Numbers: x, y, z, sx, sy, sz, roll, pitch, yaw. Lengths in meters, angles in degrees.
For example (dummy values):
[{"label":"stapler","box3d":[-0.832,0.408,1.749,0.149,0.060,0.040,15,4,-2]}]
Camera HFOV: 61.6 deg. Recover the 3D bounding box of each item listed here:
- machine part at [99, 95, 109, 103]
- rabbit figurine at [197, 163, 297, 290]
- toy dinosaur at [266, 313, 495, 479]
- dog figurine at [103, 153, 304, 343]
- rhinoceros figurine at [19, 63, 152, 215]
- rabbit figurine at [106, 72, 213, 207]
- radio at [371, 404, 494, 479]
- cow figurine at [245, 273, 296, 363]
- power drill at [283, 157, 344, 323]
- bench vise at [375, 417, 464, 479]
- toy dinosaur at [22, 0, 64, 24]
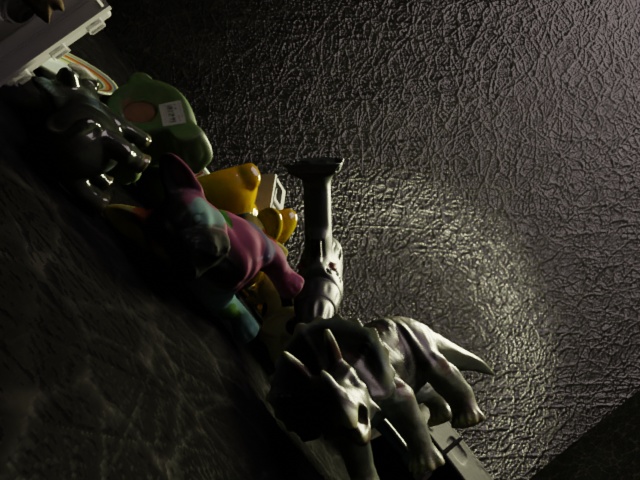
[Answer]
[{"label":"machine part","box3d":[-0.275,-0.173,0.817,0.079,0.079,0.243,52,0,-2]},{"label":"rabbit figurine","box3d":[-0.116,-0.016,0.779,0.122,0.162,0.173,-7,85,-74]},{"label":"toy dinosaur","box3d":[0.085,0.152,0.625,0.405,0.131,0.192,-13,76,-58]},{"label":"dog figurine","box3d":[-0.122,-0.003,0.568,0.219,0.108,0.192,50,1,-41]},{"label":"rhinoceros figurine","box3d":[-0.220,-0.101,0.493,0.112,0.073,0.190,41,7,-35]},{"label":"rabbit figurine","box3d":[-0.214,-0.107,0.669,0.159,0.121,0.170,59,-22,26]},{"label":"radio","box3d":[0.194,0.387,0.870,0.229,0.131,0.073,51,34,11]},{"label":"cow figurine","box3d":[-0.051,0.109,0.770,0.127,0.085,0.195,49,8,-14]},{"label":"power drill","box3d":[-0.001,-0.002,0.699,0.232,0.086,0.207,-74,157,-74]},{"label":"bench vise","box3d":[0.088,0.253,0.787,0.241,0.129,0.223,44,-5,45]},{"label":"toy dinosaur","box3d":[-0.299,-0.333,0.279,0.105,0.198,0.470,38,-22,45]}]
